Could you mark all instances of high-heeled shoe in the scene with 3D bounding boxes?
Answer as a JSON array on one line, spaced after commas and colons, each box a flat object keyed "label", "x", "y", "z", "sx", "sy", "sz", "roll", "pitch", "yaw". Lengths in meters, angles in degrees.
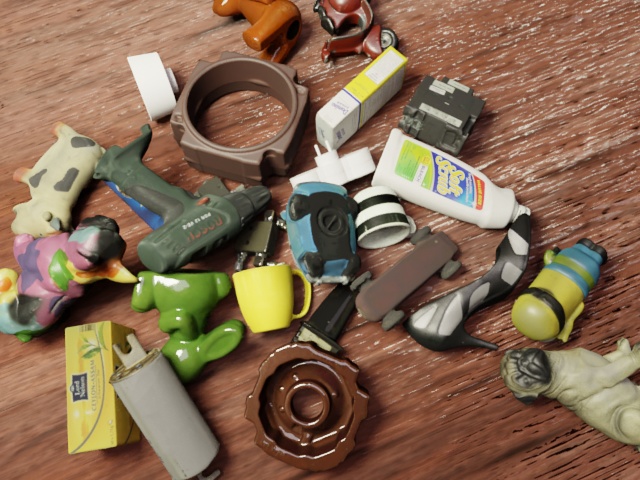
[{"label": "high-heeled shoe", "x": 0.227, "y": 0.057, "z": 0.819, "sx": 0.145, "sy": 0.086, "sz": 0.248, "roll": 18, "pitch": 74, "yaw": 11}]

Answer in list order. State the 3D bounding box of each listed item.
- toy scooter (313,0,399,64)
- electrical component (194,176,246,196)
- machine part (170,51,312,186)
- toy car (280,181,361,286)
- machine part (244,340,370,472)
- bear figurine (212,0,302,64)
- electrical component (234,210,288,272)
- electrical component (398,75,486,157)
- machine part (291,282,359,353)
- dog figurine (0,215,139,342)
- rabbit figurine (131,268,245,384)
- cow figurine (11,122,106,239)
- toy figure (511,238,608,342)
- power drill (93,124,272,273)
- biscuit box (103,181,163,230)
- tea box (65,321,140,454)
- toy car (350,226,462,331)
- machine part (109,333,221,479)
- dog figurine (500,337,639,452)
[{"label": "toy scooter", "x": 0.044, "y": -0.381, "z": 0.955, "sx": 0.135, "sy": 0.075, "sz": 0.184, "roll": -27, "pitch": 80, "yaw": -6}, {"label": "electrical component", "x": -0.171, "y": -0.073, "z": 0.889, "sx": 0.094, "sy": 0.021, "sz": 0.063, "roll": -35, "pitch": 76, "yaw": -9}, {"label": "machine part", "x": -0.127, "y": -0.203, "z": 0.885, "sx": 0.201, "sy": 0.087, "sz": 0.201, "roll": 16, "pitch": 70, "yaw": 5}, {"label": "toy car", "x": -0.002, "y": -0.002, "z": 0.824, "sx": 0.109, "sy": 0.103, "sz": 0.161, "roll": -2, "pitch": 74, "yaw": -26}, {"label": "machine part", "x": -0.017, "y": 0.232, "z": 0.764, "sx": 0.179, "sy": 0.056, "sz": 0.179, "roll": 0, "pitch": 85, "yaw": 6}, {"label": "bear figurine", "x": -0.133, "y": -0.398, "z": 0.937, "sx": 0.196, "sy": 0.120, "sz": 0.132, "roll": 34, "pitch": 80, "yaw": 11}, {"label": "electrical component", "x": -0.091, "y": 0.004, "z": 0.856, "sx": 0.078, "sy": 0.045, "sz": 0.102, "roll": -4, "pitch": 69, "yaw": 26}, {"label": "electrical component", "x": 0.207, "y": -0.213, "z": 0.896, "sx": 0.115, "sy": 0.058, "sz": 0.134, "roll": 30, "pitch": 52, "yaw": 8}, {"label": "machine part", "x": 0.017, "y": 0.121, "z": 0.823, "sx": 0.084, "sy": 0.039, "sz": 0.139, "roll": 28, "pitch": 77, "yaw": 17}, {"label": "dog figurine", "x": -0.356, "y": 0.057, "z": 0.754, "sx": 0.219, "sy": 0.108, "sz": 0.191, "roll": 2, "pitch": 68, "yaw": 39}, {"label": "rabbit figurine", "x": -0.192, "y": 0.130, "z": 0.799, "sx": 0.159, "sy": 0.121, "sz": 0.170, "roll": 3, "pitch": 91, "yaw": -5}, {"label": "cow figurine", "x": -0.418, "y": -0.081, "z": 0.864, "sx": 0.127, "sy": 0.085, "sz": 0.195, "roll": 27, "pitch": 74, "yaw": 15}, {"label": "toy figure", "x": 0.357, "y": 0.071, "z": 0.806, "sx": 0.180, "sy": 0.089, "sz": 0.082, "roll": -48, "pitch": 34, "yaw": -8}, {"label": "power drill", "x": -0.207, "y": -0.070, "z": 0.795, "sx": 0.207, "sy": 0.086, "sz": 0.232, "roll": 47, "pitch": 51, "yaw": -5}, {"label": "biscuit box", "x": -0.264, "y": -0.054, "z": 0.863, "sx": 0.203, "sy": 0.062, "sz": 0.059, "roll": 41, "pitch": 80, "yaw": 12}, {"label": "tea box", "x": -0.309, "y": 0.208, "z": 0.767, "sx": 0.068, "sy": 0.098, "sz": 0.169, "roll": -8, "pitch": 75, "yaw": -2}, {"label": "toy car", "x": 0.134, "y": 0.055, "z": 0.823, "sx": 0.202, "sy": 0.053, "sz": 0.089, "roll": -36, "pitch": 76, "yaw": -28}, {"label": "machine part", "x": -0.210, "y": 0.237, "z": 0.734, "sx": 0.079, "sy": 0.079, "sz": 0.243, "roll": -28, "pitch": 103, "yaw": -8}, {"label": "dog figurine", "x": 0.368, "y": 0.228, "z": 0.767, "sx": 0.191, "sy": 0.121, "sz": 0.172, "roll": -14, "pitch": 70, "yaw": 11}]
